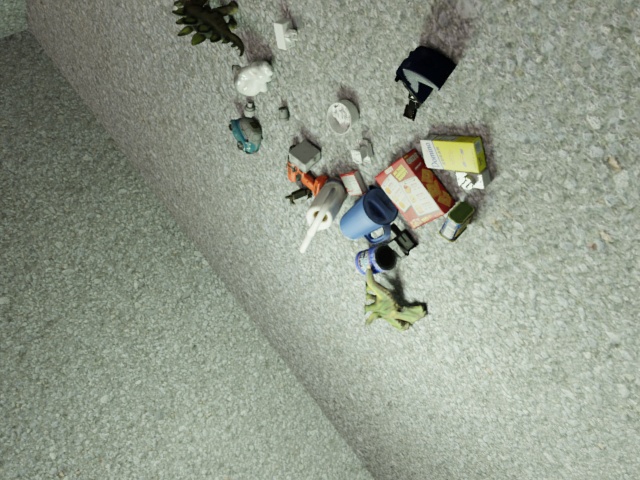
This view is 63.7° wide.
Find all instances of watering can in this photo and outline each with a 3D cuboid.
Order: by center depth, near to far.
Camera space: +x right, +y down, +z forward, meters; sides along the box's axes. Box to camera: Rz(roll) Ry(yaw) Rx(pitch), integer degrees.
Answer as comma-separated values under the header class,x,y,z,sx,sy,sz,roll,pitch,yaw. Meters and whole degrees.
class,x,y,z,sx,sy,sz,roll,pitch,yaw
watering can,0.006,-0.096,1.907,0.104,0.229,0.341,30,148,-1

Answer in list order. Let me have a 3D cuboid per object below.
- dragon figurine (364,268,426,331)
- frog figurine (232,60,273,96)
class,x,y,z,sx,sy,sz,roll,pitch,yaw
dragon figurine,0.288,0.246,1.989,0.243,0.125,0.400,7,145,10
frog figurine,-0.226,-0.571,1.822,0.160,0.124,0.135,12,166,36
